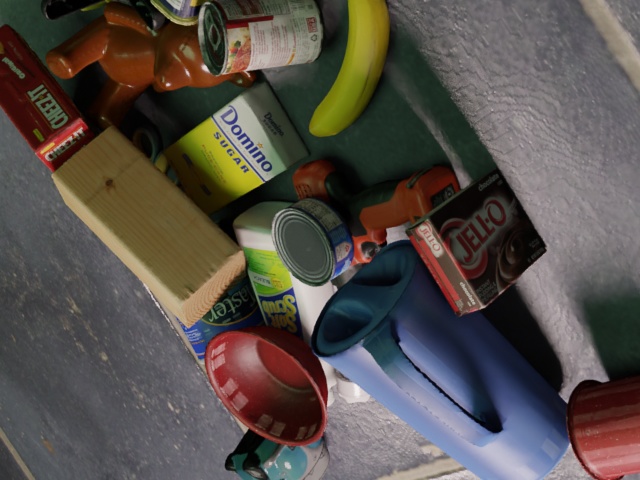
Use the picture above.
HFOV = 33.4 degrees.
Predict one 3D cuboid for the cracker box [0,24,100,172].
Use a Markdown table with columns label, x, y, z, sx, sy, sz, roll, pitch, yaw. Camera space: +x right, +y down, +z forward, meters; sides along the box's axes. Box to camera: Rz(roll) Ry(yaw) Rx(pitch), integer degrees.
| label | x | y | z | sx | sy | sz | roll | pitch | yaw |
| --- | --- | --- | --- | --- | --- | --- | --- | --- | --- |
| cracker box | -0.310 | -0.134 | 1.258 | 0.164 | 0.072 | 0.213 | 49 | 173 | 20 |

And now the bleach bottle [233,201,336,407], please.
| label | x | y | z | sx | sy | sz | roll | pitch | yaw |
| --- | --- | --- | --- | --- | --- | --- | --- | --- | --- |
| bleach bottle | -0.020 | 0.082 | 1.197 | 0.103 | 0.068 | 0.251 | 10 | 125 | 42 |

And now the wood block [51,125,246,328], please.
| label | x | y | z | sx | sy | sz | roll | pitch | yaw |
| --- | --- | --- | --- | --- | --- | --- | --- | --- | --- |
| wood block | -0.184 | -0.015 | 1.161 | 0.206 | 0.090 | 0.090 | 44 | 165 | 14 |

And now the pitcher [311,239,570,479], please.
| label | x | y | z | sx | sy | sz | roll | pitch | yaw |
| --- | --- | --- | --- | --- | --- | --- | --- | --- | --- |
| pitcher | 0.119 | 0.127 | 0.971 | 0.242 | 0.149 | 0.145 | 42 | 147 | -17 |

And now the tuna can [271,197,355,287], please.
| label | x | y | z | sx | sy | sz | roll | pitch | yaw |
| --- | --- | --- | --- | --- | --- | --- | --- | --- | --- |
| tuna can | -0.007 | 0.001 | 1.060 | 0.086 | 0.033 | 0.086 | 28 | 134 | 34 |

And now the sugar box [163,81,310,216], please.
| label | x | y | z | sx | sy | sz | roll | pitch | yaw |
| --- | --- | --- | --- | --- | --- | --- | --- | --- | --- |
| sugar box | -0.095 | -0.094 | 1.165 | 0.177 | 0.048 | 0.093 | -27 | 96 | 53 |

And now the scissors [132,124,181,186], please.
| label | x | y | z | sx | sy | sz | roll | pitch | yaw |
| --- | --- | --- | --- | --- | --- | --- | --- | --- | --- |
| scissors | -0.221 | -0.072 | 1.335 | 0.096 | 0.016 | 0.202 | 55 | 142 | 5 |

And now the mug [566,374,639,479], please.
| label | x | y | z | sx | sy | sz | roll | pitch | yaw |
| --- | --- | --- | --- | --- | --- | --- | --- | --- | --- |
| mug | 0.283 | 0.165 | 0.926 | 0.117 | 0.093 | 0.082 | 36 | 143 | -25 |

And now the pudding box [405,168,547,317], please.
| label | x | y | z | sx | sy | sz | roll | pitch | yaw |
| --- | --- | --- | --- | --- | --- | --- | --- | --- | --- |
| pudding box | 0.137 | 0.001 | 0.932 | 0.039 | 0.113 | 0.090 | -28 | 95 | 47 |

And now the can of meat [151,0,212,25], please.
| label | x | y | z | sx | sy | sz | roll | pitch | yaw |
| --- | --- | --- | --- | --- | --- | --- | --- | --- | --- |
| can of meat | -0.105 | -0.263 | 1.014 | 0.057 | 0.101 | 0.084 | 44 | 138 | 15 |

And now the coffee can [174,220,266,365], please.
| label | x | y | z | sx | sy | sz | roll | pitch | yaw |
| --- | --- | --- | --- | --- | --- | --- | --- | --- | --- |
| coffee can | -0.130 | 0.061 | 1.263 | 0.103 | 0.102 | 0.140 | -19 | 101 | 51 |

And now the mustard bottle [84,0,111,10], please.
| label | x | y | z | sx | sy | sz | roll | pitch | yaw |
| --- | --- | --- | --- | --- | --- | --- | --- | --- | --- |
| mustard bottle | -0.275 | -0.311 | 1.191 | 0.192 | 0.058 | 0.096 | 33 | 131 | 27 |

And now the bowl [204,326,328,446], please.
| label | x | y | z | sx | sy | sz | roll | pitch | yaw |
| --- | --- | --- | --- | --- | --- | --- | --- | --- | --- |
| bowl | -0.048 | 0.150 | 1.185 | 0.162 | 0.055 | 0.162 | 21 | 133 | 23 |

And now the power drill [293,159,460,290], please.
| label | x | y | z | sx | sy | sz | roll | pitch | yaw |
| --- | --- | --- | --- | --- | --- | --- | --- | --- | --- |
| power drill | 0.066 | 0.002 | 1.053 | 0.188 | 0.057 | 0.184 | -5 | 115 | 47 |

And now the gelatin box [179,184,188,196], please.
| label | x | y | z | sx | sy | sz | roll | pitch | yaw |
| --- | --- | --- | --- | --- | --- | --- | --- | --- | --- |
| gelatin box | -0.189 | -0.026 | 1.275 | 0.030 | 0.089 | 0.073 | 51 | 141 | 5 |

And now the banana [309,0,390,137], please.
| label | x | y | z | sx | sy | sz | roll | pitch | yaw |
| --- | --- | --- | --- | --- | --- | --- | --- | --- | --- |
| banana | 0.030 | -0.164 | 0.996 | 0.070 | 0.037 | 0.198 | 55 | 145 | 38 |

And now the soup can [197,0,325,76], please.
| label | x | y | z | sx | sy | sz | roll | pitch | yaw |
| --- | --- | --- | --- | --- | --- | --- | --- | --- | --- |
| soup can | -0.055 | -0.193 | 0.994 | 0.069 | 0.102 | 0.068 | 39 | 135 | 54 |

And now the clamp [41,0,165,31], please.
| label | x | y | z | sx | sy | sz | roll | pitch | yaw |
| --- | --- | --- | --- | --- | --- | --- | --- | --- | --- |
| clamp | -0.193 | -0.257 | 1.080 | 0.120 | 0.171 | 0.039 | 16 | 130 | 7 |
